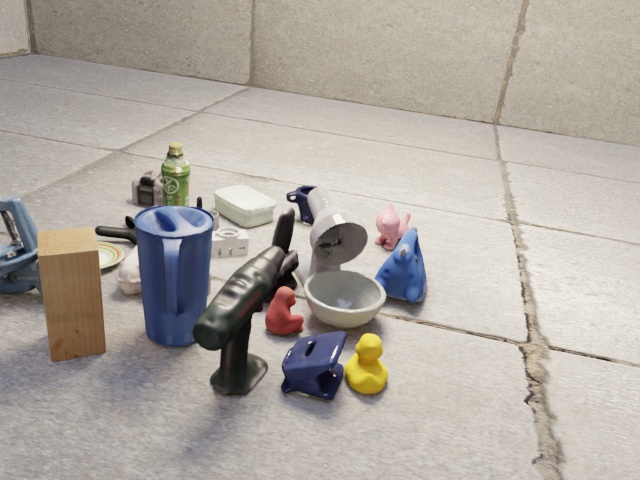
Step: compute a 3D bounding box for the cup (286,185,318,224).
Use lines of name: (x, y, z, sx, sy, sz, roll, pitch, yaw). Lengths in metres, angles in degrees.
cup: (-0.038, -0.093, 1.575, 0.118, 0.095, 0.091, -4, 28, -20)

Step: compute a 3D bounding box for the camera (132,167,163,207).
camera: (-0.432, -0.153, 1.599, 0.143, 0.101, 0.137, 11, 26, 10)

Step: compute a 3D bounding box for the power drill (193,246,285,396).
power drill: (-0.127, 0.139, 0.947, 0.075, 0.208, 0.230, 15, 27, 17)

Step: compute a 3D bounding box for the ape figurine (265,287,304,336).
ape figurine: (-0.068, 0.133, 1.107, 0.076, 0.092, 0.077, -5, 28, -22)

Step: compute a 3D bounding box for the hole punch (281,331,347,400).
hole punch: (-0.010, 0.205, 0.975, 0.101, 0.091, 0.109, 11, 26, 10)

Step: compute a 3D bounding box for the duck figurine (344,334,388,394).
duck figurine: (0.084, 0.208, 0.997, 0.077, 0.086, 0.104, 6, 26, -1)

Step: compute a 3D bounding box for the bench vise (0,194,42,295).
bench vise: (-0.548, 0.008, 1.102, 0.208, 0.220, 0.121, -1, 27, -14)

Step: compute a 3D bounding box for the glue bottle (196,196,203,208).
glue bottle: (-0.268, -0.014, 1.269, 0.037, 0.173, 0.078, -1, 27, -14)

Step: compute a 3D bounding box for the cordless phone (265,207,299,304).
cordless phone: (-0.099, 0.028, 1.208, 0.094, 0.185, 0.148, 14, 27, 15)

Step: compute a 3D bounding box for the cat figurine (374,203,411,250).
cat figurine: (0.191, -0.039, 1.493, 0.128, 0.118, 0.067, -14, 32, -36)

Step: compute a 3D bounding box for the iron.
iron: (0.197, 0.037, 1.310, 0.118, 0.141, 0.258, 12, 26, 12)

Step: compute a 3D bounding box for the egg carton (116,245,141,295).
egg carton: (-0.358, 0.061, 1.213, 0.107, 0.069, 0.150, 7, 26, 0)

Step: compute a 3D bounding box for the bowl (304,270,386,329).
bowl: (0.047, 0.130, 1.161, 0.167, 0.075, 0.167, 5, 26, -2)

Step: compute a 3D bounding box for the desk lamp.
desk lamp: (0.011, 0.004, 1.251, 0.118, 0.213, 0.202, -4, 28, -20)
